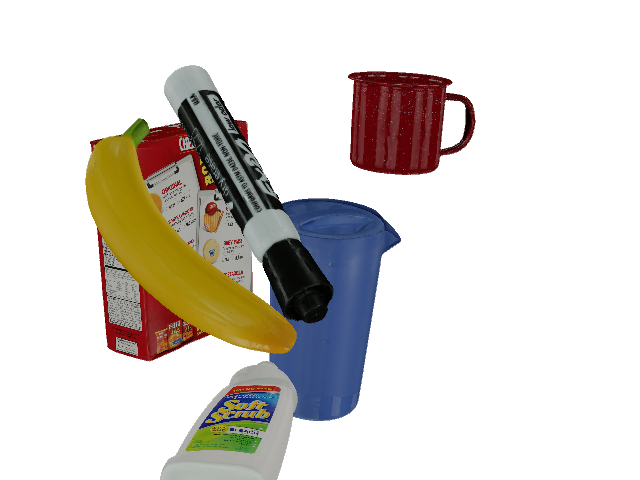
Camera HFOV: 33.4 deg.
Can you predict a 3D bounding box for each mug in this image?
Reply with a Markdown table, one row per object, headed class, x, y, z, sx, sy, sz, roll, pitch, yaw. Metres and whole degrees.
| class | x | y | z | sx | sy | sz | roll | pitch | yaw |
| --- | --- | --- | --- | --- | --- | --- | --- | --- | --- |
| mug | 0.081 | -0.106 | 0.961 | 0.117 | 0.081 | 0.093 | 1 | 15 | -6 |

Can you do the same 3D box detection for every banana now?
| class | x | y | z | sx | sy | sz | roll | pitch | yaw |
| --- | --- | --- | --- | --- | --- | --- | --- | --- | --- |
| banana | -0.091 | -0.002 | 0.645 | 0.069 | 0.198 | 0.037 | -25 | -27 | -22 |

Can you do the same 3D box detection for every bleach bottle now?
| class | x | y | z | sx | sy | sz | roll | pitch | yaw |
| --- | --- | --- | --- | --- | --- | --- | --- | --- | --- |
| bleach bottle | -0.081 | 0.187 | 1.069 | 0.102 | 0.068 | 0.250 | 2 | 19 | 6 |

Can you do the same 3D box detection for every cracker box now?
| class | x | y | z | sx | sy | sz | roll | pitch | yaw |
| --- | --- | --- | --- | --- | --- | --- | --- | --- | --- |
| cracker box | -0.145 | -0.006 | 1.076 | 0.072 | 0.214 | 0.163 | 9 | 18 | 35 |

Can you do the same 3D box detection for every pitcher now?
| class | x | y | z | sx | sy | sz | roll | pitch | yaw |
| --- | --- | --- | --- | --- | --- | --- | --- | --- | --- |
| pitcher | -0.010 | 0.080 | 1.233 | 0.149 | 0.243 | 0.144 | 23 | 27 | 39 |

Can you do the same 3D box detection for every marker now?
| class | x | y | z | sx | sy | sz | roll | pitch | yaw |
| --- | --- | --- | --- | --- | --- | --- | --- | --- | --- |
| marker | -0.027 | -0.018 | 0.383 | 0.020 | 0.121 | 0.020 | -20 | -35 | -15 |
